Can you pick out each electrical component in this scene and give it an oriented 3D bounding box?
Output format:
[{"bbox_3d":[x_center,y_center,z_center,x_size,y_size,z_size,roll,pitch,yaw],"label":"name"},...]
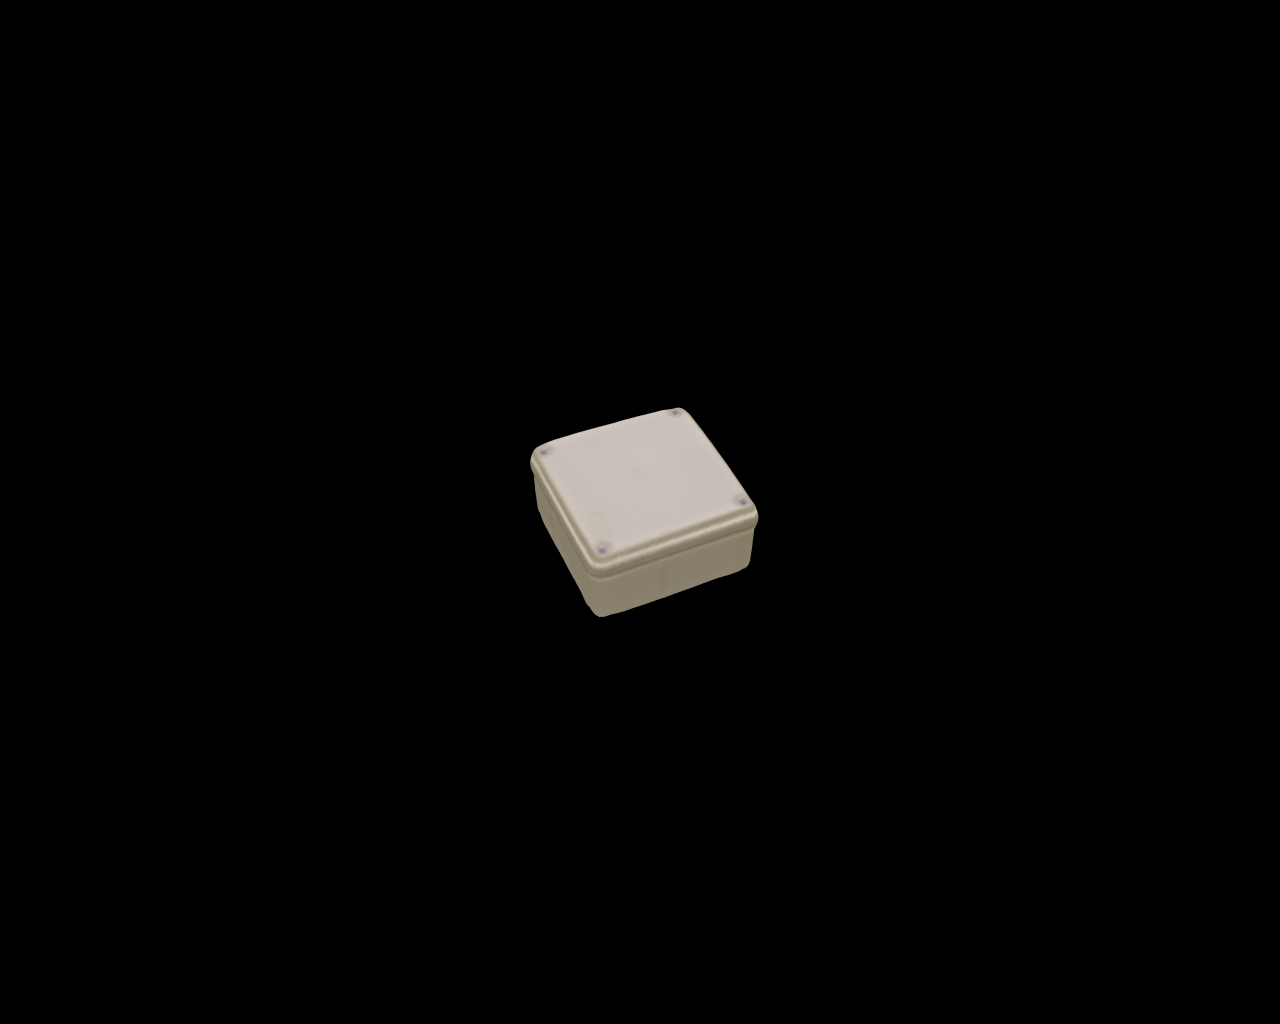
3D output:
[{"bbox_3d":[0.001,-0.003,0.650,0.109,0.056,0.109,-17,48,-16],"label":"electrical component"}]
